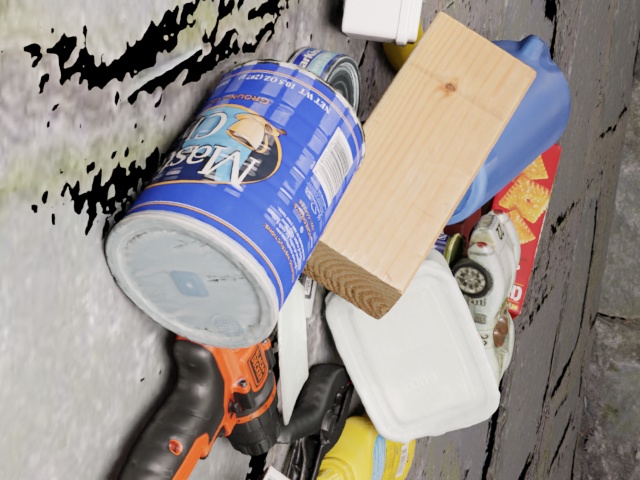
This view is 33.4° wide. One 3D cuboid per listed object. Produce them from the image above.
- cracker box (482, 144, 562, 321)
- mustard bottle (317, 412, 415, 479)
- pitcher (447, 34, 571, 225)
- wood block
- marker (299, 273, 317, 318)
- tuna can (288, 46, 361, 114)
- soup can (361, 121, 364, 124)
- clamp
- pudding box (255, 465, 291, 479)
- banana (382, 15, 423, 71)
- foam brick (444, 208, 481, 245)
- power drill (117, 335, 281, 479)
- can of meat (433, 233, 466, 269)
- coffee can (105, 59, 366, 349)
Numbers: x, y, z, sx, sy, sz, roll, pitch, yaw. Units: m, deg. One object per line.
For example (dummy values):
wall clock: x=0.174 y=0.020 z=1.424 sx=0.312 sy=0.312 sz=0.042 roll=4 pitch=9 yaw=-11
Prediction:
cracker box: x=0.213 y=0.001 z=1.276 sx=0.164 sy=0.072 sz=0.213 roll=104 pitch=5 yaw=-71
mustard bottle: x=0.036 y=0.213 z=1.005 sx=0.191 sy=0.058 sz=0.096 roll=-1 pitch=105 yaw=-69
pitcher: x=0.148 y=-0.097 z=1.057 sx=0.242 sy=0.145 sz=0.149 roll=-40 pitch=115 yaw=-53
wood block: x=0.067 y=-0.055 z=0.804 sx=0.206 sy=0.091 sz=0.090 roll=-56 pitch=178 yaw=-19
marker: x=-0.006 y=0.001 z=0.847 sx=0.020 sy=0.020 sz=0.121 roll=7 pitch=94 yaw=-69
tuna can: x=-0.001 y=-0.097 z=0.788 sx=0.086 sy=0.034 sz=0.086 roll=-47 pitch=144 yaw=-50
soup can: x=0.043 y=-0.039 z=0.884 sx=0.068 sy=0.069 sz=0.102 roll=44 pitch=59 yaw=-65
clamp: x=-0.008 y=0.152 z=0.892 sx=0.171 sy=0.039 sz=0.120 roll=-65 pitch=160 yaw=-46
pudding box: x=-0.061 y=0.223 z=0.739 sx=0.090 sy=0.039 sz=0.113 roll=-49 pitch=-176 yaw=47
banana: x=0.082 y=-0.184 z=0.931 sx=0.069 sy=0.037 sz=0.198 roll=-40 pitch=153 yaw=-10
foam brick: x=0.141 y=-0.014 z=1.166 sx=0.078 sy=0.053 sz=0.051 roll=-49 pitch=144 yaw=-54
power drill: x=-0.083 y=0.141 z=0.676 sx=0.184 sy=0.057 sz=0.187 roll=76 pitch=31 yaw=-49
can of meat: x=0.084 y=0.037 z=1.003 sx=0.057 sy=0.084 sz=0.102 roll=15 pitch=87 yaw=-69
coffee can: x=-0.045 y=-0.023 z=0.620 sx=0.103 sy=0.103 sz=0.140 roll=79 pitch=31 yaw=-45
